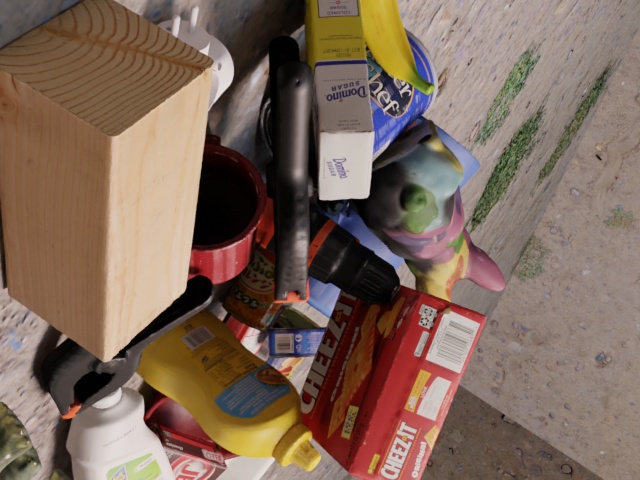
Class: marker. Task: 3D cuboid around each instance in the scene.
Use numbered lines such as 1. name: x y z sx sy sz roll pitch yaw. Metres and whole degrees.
1. marker: -0.011 -0.046 0.983 0.020 0.121 0.020 -10 112 -26

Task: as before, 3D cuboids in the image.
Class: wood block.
1. wood block: -0.135 -0.032 0.659 0.090 0.091 0.206 -45 160 -38

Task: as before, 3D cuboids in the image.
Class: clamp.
1. clamp: -0.156 0.080 0.829 0.120 0.039 0.172 1 143 -32
2. clamp: -0.023 -0.050 0.813 0.164 0.036 0.210 -110 -160 -79

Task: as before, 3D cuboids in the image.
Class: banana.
1. banana: 0.055 -0.217 0.882 0.037 0.070 0.198 -42 127 -49

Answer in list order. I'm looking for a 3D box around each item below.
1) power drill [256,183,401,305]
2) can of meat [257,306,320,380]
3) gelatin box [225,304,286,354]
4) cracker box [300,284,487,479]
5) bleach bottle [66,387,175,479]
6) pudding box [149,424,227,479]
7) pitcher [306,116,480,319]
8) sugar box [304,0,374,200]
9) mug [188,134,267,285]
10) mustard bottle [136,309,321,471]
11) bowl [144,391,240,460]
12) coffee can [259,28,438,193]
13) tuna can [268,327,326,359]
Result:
1. power drill: -0.006 0.001 0.977 0.057 0.184 0.187 -57 174 -1
2. can of meat: -0.051 0.131 1.298 0.084 0.057 0.102 -57 164 8
3. gelatin box: -0.081 0.098 1.189 0.073 0.030 0.089 -58 165 9
4. cracker box: 0.053 0.119 0.971 0.164 0.072 0.214 -68 -165 -2
5. bleach bottle: -0.176 0.220 0.987 0.102 0.068 0.251 -34 135 -37
6. pudding box: -0.165 0.245 1.088 0.114 0.039 0.089 -45 132 18
7. pitcher: 0.054 -0.031 1.186 0.243 0.149 0.145 -54 -159 -1
8. sugar box: 0.013 -0.129 0.826 0.093 0.048 0.176 91 -2 -60
9. mug: -0.090 -0.026 0.839 0.081 0.093 0.117 100 -10 -64
10. mustard bottle: -0.075 0.144 0.978 0.096 0.192 0.058 -28 148 -49
11. bowl: -0.108 0.166 1.103 0.162 0.055 0.162 -10 141 -8
12. coffee can: 0.028 -0.121 0.956 0.140 0.103 0.103 -45 160 -38
13. tuna can: -0.016 0.115 1.198 0.086 0.086 0.034 17 71 -74
